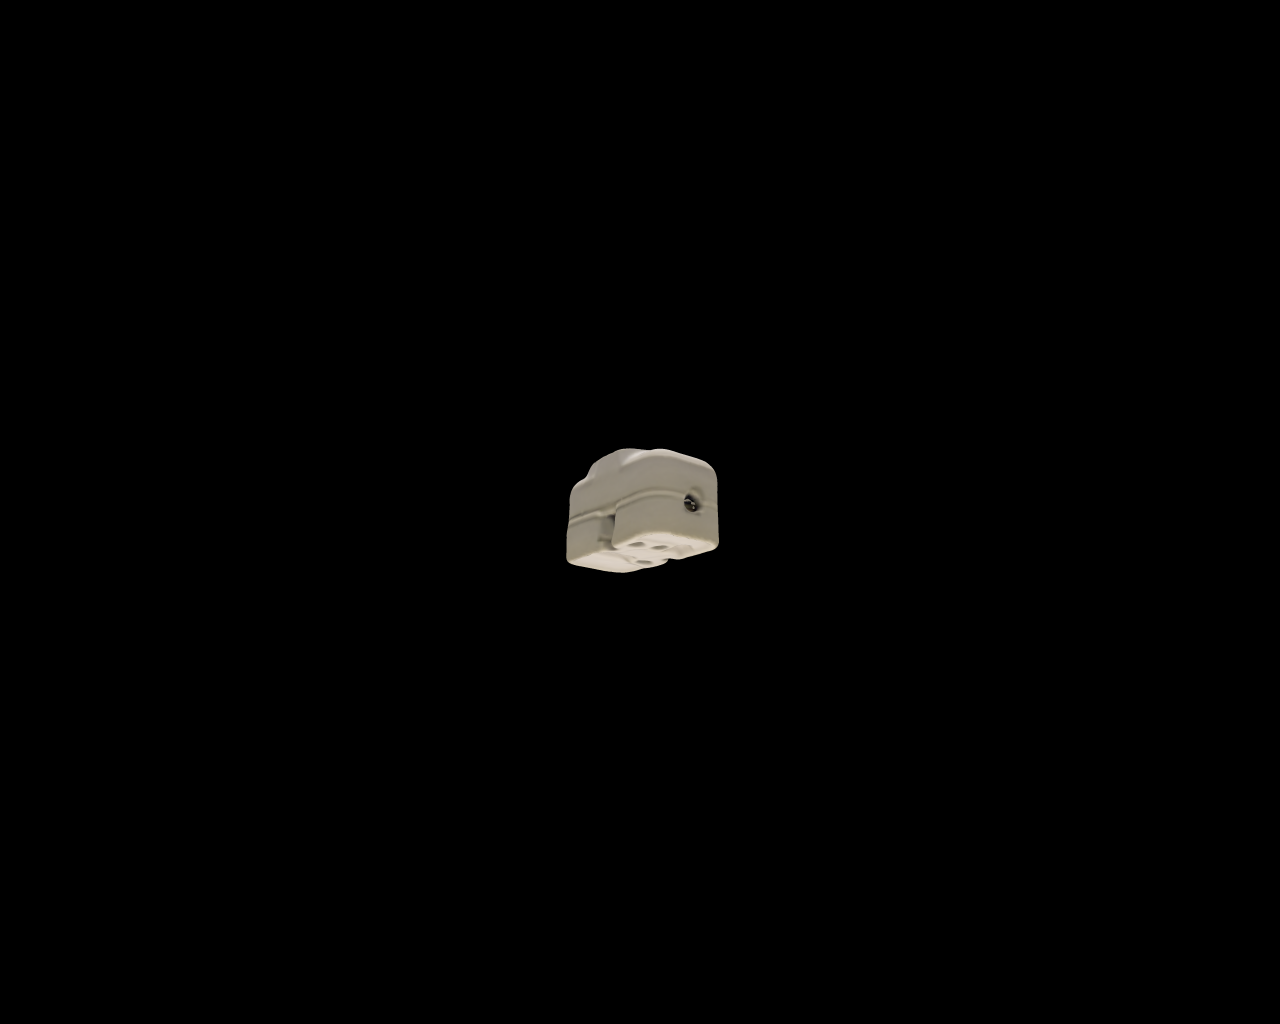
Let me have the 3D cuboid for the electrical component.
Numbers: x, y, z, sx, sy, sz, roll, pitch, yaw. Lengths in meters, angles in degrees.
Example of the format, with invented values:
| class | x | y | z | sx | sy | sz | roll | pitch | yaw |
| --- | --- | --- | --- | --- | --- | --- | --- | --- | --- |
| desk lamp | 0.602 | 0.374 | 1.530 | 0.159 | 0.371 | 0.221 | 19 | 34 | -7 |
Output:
| class | x | y | z | sx | sy | sz | roll | pitch | yaw |
| --- | --- | --- | --- | --- | --- | --- | --- | --- | --- |
| electrical component | 0.001 | -0.003 | 0.650 | 0.054 | 0.059 | 0.095 | 14 | -22 | -38 |
